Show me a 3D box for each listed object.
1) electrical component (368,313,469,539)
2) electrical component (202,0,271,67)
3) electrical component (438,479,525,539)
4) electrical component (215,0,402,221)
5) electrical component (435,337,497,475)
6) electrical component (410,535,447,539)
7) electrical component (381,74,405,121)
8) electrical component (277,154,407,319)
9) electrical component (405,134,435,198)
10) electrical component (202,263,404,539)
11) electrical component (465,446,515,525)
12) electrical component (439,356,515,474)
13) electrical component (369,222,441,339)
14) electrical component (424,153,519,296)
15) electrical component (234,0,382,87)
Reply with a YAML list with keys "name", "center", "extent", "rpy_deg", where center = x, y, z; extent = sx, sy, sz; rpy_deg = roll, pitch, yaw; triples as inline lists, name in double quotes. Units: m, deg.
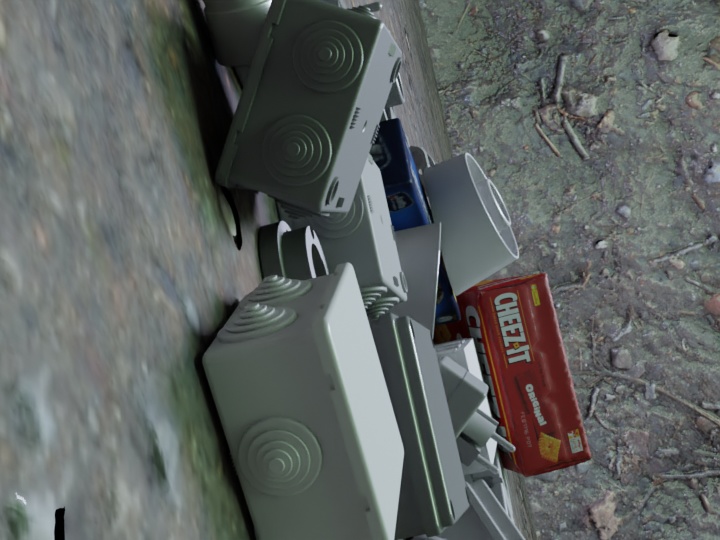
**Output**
- name: "electrical component"
  center: [0.016, 0.084, 0.567]
  extent: [0.109, 0.056, 0.108]
  rpy_deg: [36, 42, -77]
- name: "electrical component"
  center: [-0.056, -0.126, 0.491]
  extent: [0.044, 0.044, 0.065]
  rpy_deg: [-88, 167, -61]
- name: "electrical component"
  center: [0.082, 0.201, 0.704]
  extent: [0.113, 0.057, 0.078]
  rpy_deg: [-127, -165, -58]
- name: "electrical component"
  center: [-0.019, -0.072, 0.483]
  extent: [0.100, 0.048, 0.099]
  rpy_deg: [-17, 127, -82]
- name: "electrical component"
  center: [0.065, 0.106, 0.839]
  extent: [0.150, 0.062, 0.089]
  rpy_deg: [3, 74, -81]
- name: "electrical component"
  center: [0.039, 0.183, 0.637]
  extent: [0.061, 0.035, 0.035]
  rpy_deg: [-59, 135, -74]
- name: "electrical component"
  center: [-0.001, -0.135, 0.795]
  extent: [0.108, 0.060, 0.108]
  rpy_deg: [-14, 90, -82]
- name: "electrical component"
  center: [-0.010, -0.023, 0.597]
  extent: [0.100, 0.048, 0.099]
  rpy_deg: [40, 38, -75]
- name: "electrical component"
  center: [0.043, -0.089, 1.020]
  extent: [0.057, 0.058, 0.078]
  rpy_deg: [-32, 109, -78]
- name: "electrical component"
  center: [-0.019, 0.053, 0.413]
  extent: [0.099, 0.048, 0.099]
  rpy_deg: [-71, 146, -75]
- name: "electrical component"
  center: [0.094, 0.196, 0.888]
  extent: [0.095, 0.059, 0.053]
  rpy_deg: [-92, 166, -53]
- name: "electrical component"
  center: [0.069, 0.108, 0.736]
  extent: [0.077, 0.065, 0.047]
  rpy_deg: [35, 6, 7]
- name: "electrical component"
  center: [0.032, 0.019, 0.731]
  extent: [0.099, 0.064, 0.099]
  rpy_deg: [-5, 90, -77]
- name: "electrical component"
  center: [0.079, -0.037, 0.822]
  extent: [0.099, 0.064, 0.099]
  rpy_deg: [56, 17, -27]
- name: "electrical component"
  center: [-0.025, -0.123, 0.563]
  extent: [0.047, 0.077, 0.065]
  rpy_deg: [67, 12, -47]
